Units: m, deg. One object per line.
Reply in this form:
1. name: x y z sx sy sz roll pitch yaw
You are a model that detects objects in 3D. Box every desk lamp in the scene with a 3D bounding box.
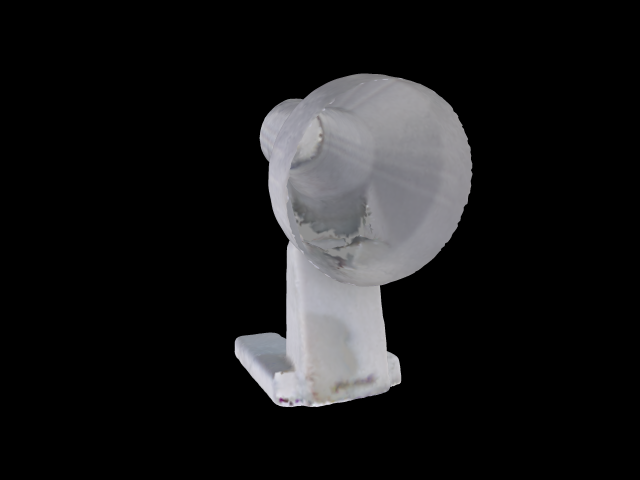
1. desk lamp: 0.004 0.001 0.400 0.118 0.213 0.202 -2 5 -23
